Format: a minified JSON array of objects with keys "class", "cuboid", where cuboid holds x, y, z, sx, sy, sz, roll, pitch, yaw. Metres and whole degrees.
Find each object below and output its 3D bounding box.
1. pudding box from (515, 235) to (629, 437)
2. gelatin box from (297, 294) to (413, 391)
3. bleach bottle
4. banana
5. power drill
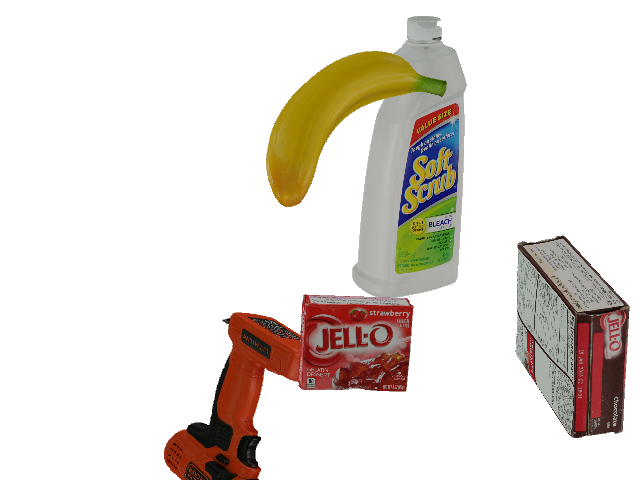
[{"class":"pudding box","cuboid":[0.161,0.060,0.692,0.039,0.090,0.113,-7,24,-8]},{"class":"gelatin box","cuboid":[0.028,0.083,0.864,0.089,0.073,0.030,2,12,-6]},{"class":"bleach bottle","cuboid":[0.083,-0.077,0.981,0.102,0.251,0.068,-10,24,-26]},{"class":"banana","cuboid":[0.013,-0.090,0.744,0.070,0.037,0.197,28,46,25]},{"class":"power drill","cuboid":[-0.061,0.175,0.991,0.185,0.188,0.057,29,10,41]}]
